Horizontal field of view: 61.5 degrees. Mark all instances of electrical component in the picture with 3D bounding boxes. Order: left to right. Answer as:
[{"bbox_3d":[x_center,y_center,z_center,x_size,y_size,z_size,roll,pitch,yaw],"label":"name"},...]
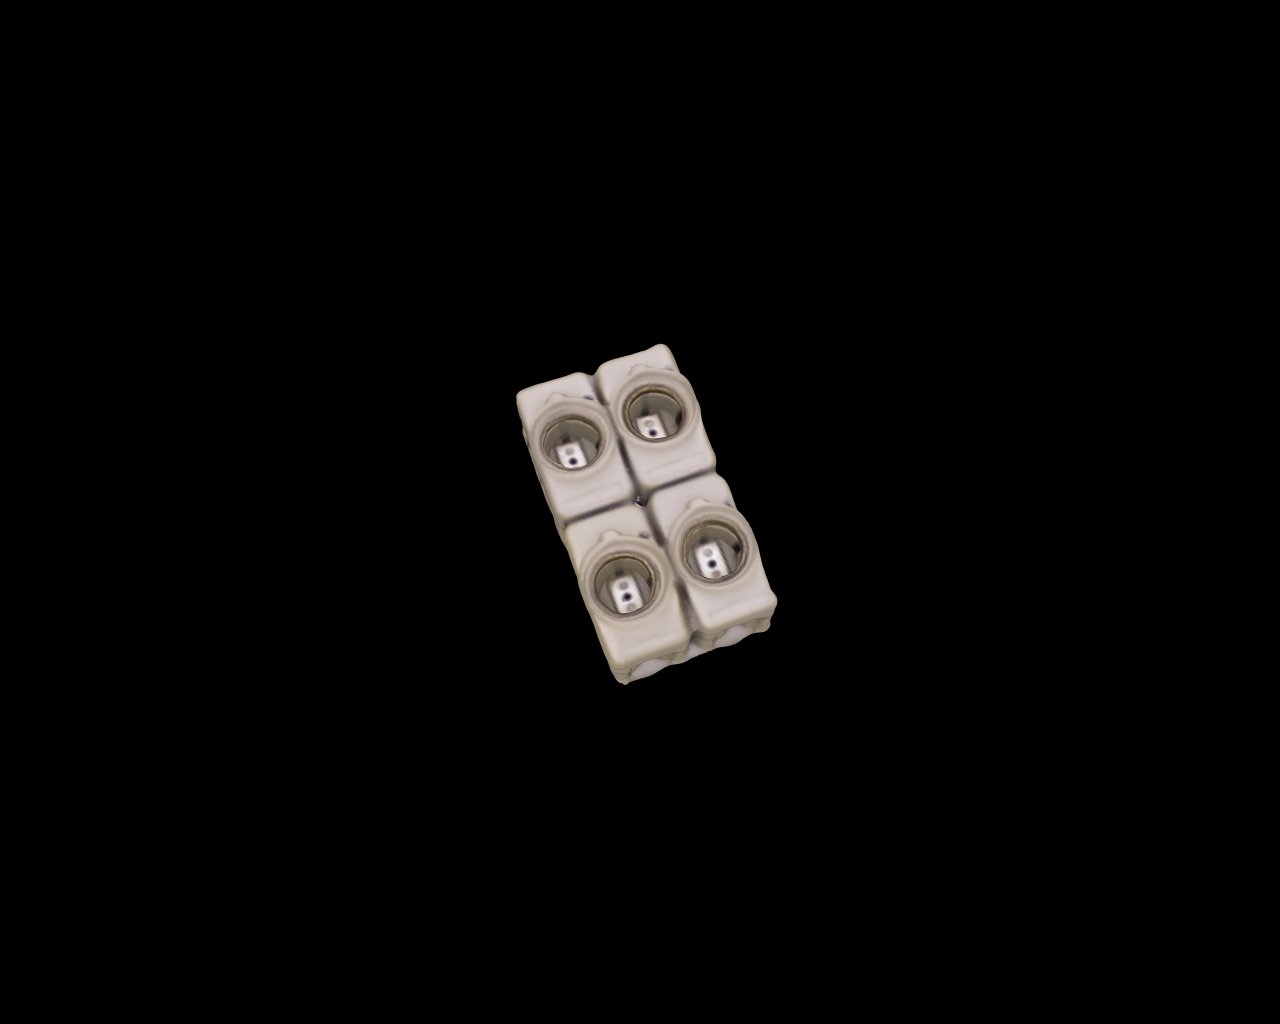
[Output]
[{"bbox_3d":[0.001,-0.003,0.650,0.105,0.186,0.060,-19,-20,-7],"label":"electrical component"}]
